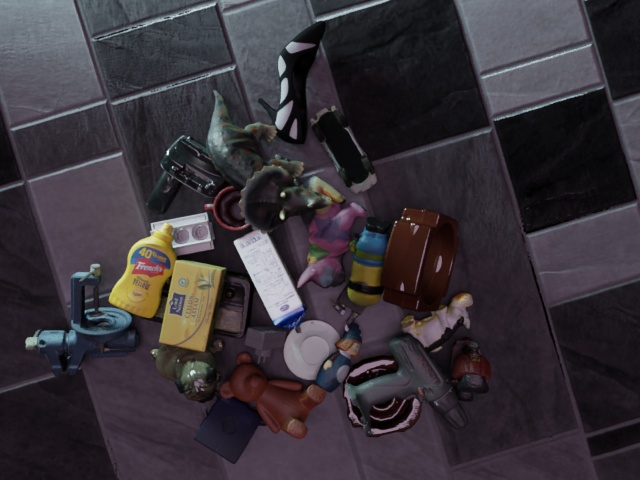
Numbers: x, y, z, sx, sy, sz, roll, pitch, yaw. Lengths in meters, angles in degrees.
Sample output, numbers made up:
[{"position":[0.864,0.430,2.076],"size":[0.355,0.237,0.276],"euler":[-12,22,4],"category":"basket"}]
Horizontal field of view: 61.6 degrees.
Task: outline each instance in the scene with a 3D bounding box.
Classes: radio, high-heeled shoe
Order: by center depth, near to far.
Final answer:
[{"position":[-0.028,-0.330,1.142],"size":[0.145,0.086,0.248],"euler":[41,104,10],"category":"high-heeled shoe"},{"position":[-0.259,0.123,1.160],"size":[0.230,0.073,0.131],"euler":[11,91,-1],"category":"radio"}]

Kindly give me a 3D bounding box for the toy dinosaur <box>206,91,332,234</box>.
[{"position":[-0.151,-0.160,1.071],"size":[0.405,0.192,0.131],"euler":[45,114,15],"category":"toy dinosaur"}]

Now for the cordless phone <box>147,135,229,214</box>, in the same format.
[{"position":[-0.287,-0.118,1.163],"size":[0.146,0.089,0.184],"euler":[32,102,-3],"category":"cordless phone"}]

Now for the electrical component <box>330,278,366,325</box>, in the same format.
[{"position":[0.070,0.127,1.178],"size":[0.078,0.045,0.102],"euler":[39,91,0],"category":"electrical component"}]

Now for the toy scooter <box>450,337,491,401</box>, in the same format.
[{"position":[0.315,0.260,1.134],"size":[0.075,0.183,0.135],"euler":[6,66,9],"category":"toy scooter"}]

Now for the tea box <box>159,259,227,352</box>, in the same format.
[{"position":[-0.256,0.131,1.091],"size":[0.098,0.068,0.169],"euler":[10,91,-1],"category":"tea box"}]

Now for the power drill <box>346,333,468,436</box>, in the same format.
[{"position":[0.171,0.326,1.111],"size":[0.207,0.086,0.232],"euler":[-26,87,4],"category":"power drill"}]

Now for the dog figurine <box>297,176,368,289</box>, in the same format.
[{"position":[-0.002,-0.003,1.147],"size":[0.191,0.108,0.219],"euler":[34,93,-2],"category":"dog figurine"}]

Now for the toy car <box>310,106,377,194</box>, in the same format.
[{"position":[0.052,-0.196,1.167],"size":[0.073,0.056,0.201],"euler":[-31,90,6],"category":"toy car"}]

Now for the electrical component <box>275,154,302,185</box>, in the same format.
[{"position":[-0.081,-0.141,1.174],"size":[0.063,0.021,0.094],"euler":[-38,73,9],"category":"electrical component"}]

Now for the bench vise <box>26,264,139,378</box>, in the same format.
[{"position":[-0.496,0.163,1.126],"size":[0.224,0.129,0.240],"euler":[5,109,-8],"category":"bench vise"}]

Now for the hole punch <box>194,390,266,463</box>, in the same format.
[{"position":[-0.198,0.404,1.162],"size":[0.142,0.092,0.115],"euler":[32,87,2],"category":"hole punch"}]

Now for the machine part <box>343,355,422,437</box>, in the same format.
[{"position":[0.134,0.339,1.178],"size":[0.179,0.056,0.179],"euler":[0,90,0],"category":"machine part"}]

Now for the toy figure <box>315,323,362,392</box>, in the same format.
[{"position":[0.049,0.252,1.159],"size":[0.058,0.064,0.154],"euler":[31,82,14],"category":"toy figure"}]

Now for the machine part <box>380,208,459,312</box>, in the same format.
[{"position":[0.206,0.041,1.099],"size":[0.087,0.201,0.201],"euler":[12,91,31],"category":"machine part"}]

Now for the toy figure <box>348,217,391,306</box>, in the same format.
[{"position":[0.099,0.048,1.095],"size":[0.082,0.089,0.180],"euler":[25,118,34],"category":"toy figure"}]

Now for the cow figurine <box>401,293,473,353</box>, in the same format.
[{"position":[0.268,0.185,1.170],"size":[0.167,0.068,0.098],"euler":[-27,97,3],"category":"cow figurine"}]

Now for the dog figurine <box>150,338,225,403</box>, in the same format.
[{"position":[-0.285,0.264,1.105],"size":[0.172,0.190,0.121],"euler":[-4,91,1],"category":"dog figurine"}]

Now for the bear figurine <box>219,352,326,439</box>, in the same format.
[{"position":[-0.106,0.325,1.144],"size":[0.196,0.132,0.120],"euler":[37,62,-5],"category":"bear figurine"}]
